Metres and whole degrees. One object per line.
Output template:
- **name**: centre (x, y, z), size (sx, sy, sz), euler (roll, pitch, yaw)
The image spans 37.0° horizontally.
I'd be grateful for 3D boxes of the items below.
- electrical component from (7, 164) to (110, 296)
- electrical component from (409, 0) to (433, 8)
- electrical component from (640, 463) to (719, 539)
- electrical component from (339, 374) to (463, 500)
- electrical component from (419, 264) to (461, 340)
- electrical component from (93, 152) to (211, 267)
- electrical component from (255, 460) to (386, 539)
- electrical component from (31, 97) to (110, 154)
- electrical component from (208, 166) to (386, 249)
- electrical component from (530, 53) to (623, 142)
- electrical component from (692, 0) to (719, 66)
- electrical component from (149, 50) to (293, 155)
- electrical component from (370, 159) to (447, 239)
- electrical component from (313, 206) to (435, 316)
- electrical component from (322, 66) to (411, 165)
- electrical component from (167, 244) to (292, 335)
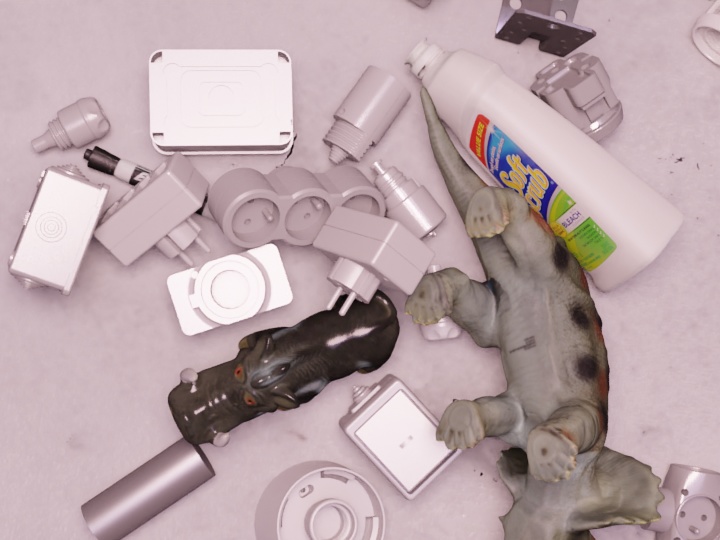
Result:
- **electrical component**: centre (-0.234, -0.032, 0.826), size (0.048, 0.100, 0.099), euler (21, 87, -18)
- **electrical component**: centre (0.043, -0.259, 0.876), size (0.096, 0.061, 0.061), euler (30, 86, -5)
- **electrical component**: centre (0.259, 0.201, 0.899), size (0.079, 0.044, 0.077), euler (10, 88, -6)
- **electrical component**: centre (0.028, 0.129, 0.868), size (0.062, 0.061, 0.096), euler (-43, 93, -5)
- **electrical component**: centre (0.064, 0.026, 0.887), size (0.035, 0.035, 0.061), euler (-6, 87, -6)
- **electrical component**: centre (-0.151, -0.035, 0.848), size (0.083, 0.047, 0.075), euler (-37, 110, 17)
- **electrical component**: centre (-0.031, 0.205, 0.872), size (0.099, 0.064, 0.099), euler (3, 81, -17)
- **electrical component**: centre (-0.233, -0.112, 0.859), size (0.061, 0.035, 0.035), euler (-28, 92, -3)
- **electrical component**: centre (-0.056, -0.059, 0.860), size (0.138, 0.073, 0.052), euler (-4, 123, -27)
- **electrical component**: centre (0.181, -0.138, 0.885), size (0.058, 0.078, 0.057), euler (-35, 113, 0)
- **electrical component**: centre (0.319, -0.207, 0.906), size (0.078, 0.058, 0.057), euler (42, 82, -4)
- **electrical component**: centre (-0.110, -0.133, 0.860), size (0.113, 0.057, 0.078), euler (-1, 89, -6)
- **electrical component**: centre (0.037, -0.057, 0.882), size (0.040, 0.040, 0.078), euler (-39, 93, -5)
- **electrical component**: centre (0.000, 0.000, 0.809), size (0.047, 0.083, 0.075), euler (38, 79, -34)
- **electrical component**: centre (0.001, -0.121, 0.878), size (0.043, 0.043, 0.081), euler (35, 86, -4)
- **electrical component**: centre (-0.103, 0.016, 0.859), size (0.089, 0.056, 0.050), euler (-18, 91, -6)
